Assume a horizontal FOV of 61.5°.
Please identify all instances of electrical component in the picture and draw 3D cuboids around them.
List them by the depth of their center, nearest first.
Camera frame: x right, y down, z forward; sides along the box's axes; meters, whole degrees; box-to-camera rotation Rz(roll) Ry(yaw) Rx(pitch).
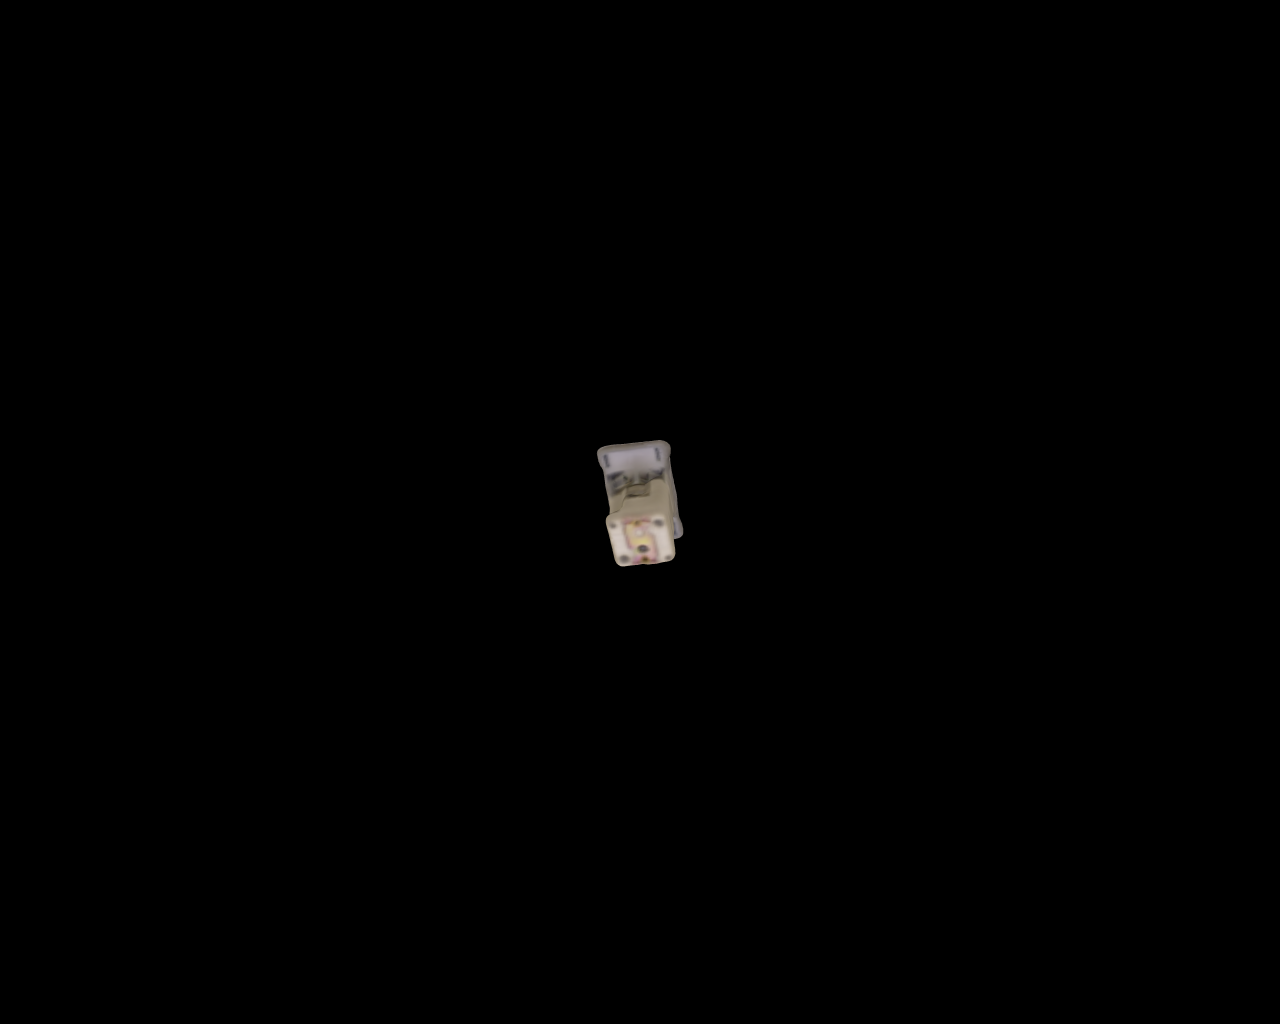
[{"bbox_3d":[0.001,-0.003,0.650,0.042,0.080,0.064,-7,43,7],"label":"electrical component"}]
